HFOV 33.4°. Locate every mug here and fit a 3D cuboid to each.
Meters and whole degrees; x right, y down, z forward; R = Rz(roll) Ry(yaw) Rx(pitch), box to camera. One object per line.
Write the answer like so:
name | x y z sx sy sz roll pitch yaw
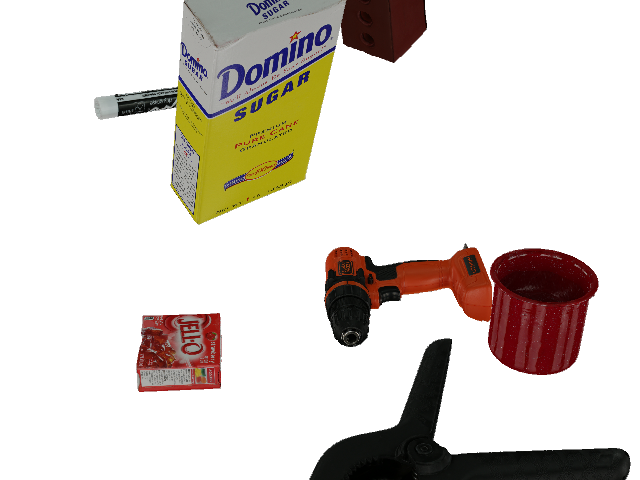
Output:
mug | 0.192 0.059 0.956 0.093 0.081 0.117 0 31 -3

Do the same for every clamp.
clamp | 0.060 0.134 0.659 0.209 0.036 0.165 -19 35 -27

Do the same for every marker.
marker | -0.134 -0.122 0.918 0.120 0.020 0.020 -13 5 -26

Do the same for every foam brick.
foam brick | 0.049 -0.191 0.848 0.053 0.051 0.078 25 -31 26

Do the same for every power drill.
power drill | 0.097 0.060 1.221 0.187 0.057 0.184 -1 28 -1

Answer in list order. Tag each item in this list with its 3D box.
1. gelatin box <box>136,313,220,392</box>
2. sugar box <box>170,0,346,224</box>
gelatin box | -0.126 0.099 0.964 0.073 0.030 0.089 -2 28 -4
sugar box | -0.044 -0.090 0.684 0.093 0.048 0.176 -26 -24 -24
